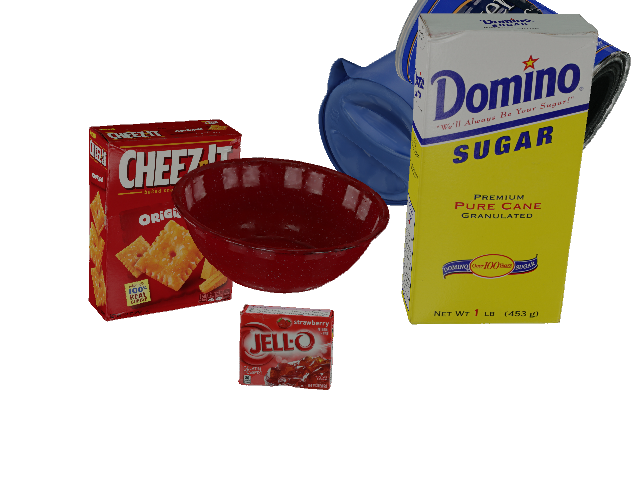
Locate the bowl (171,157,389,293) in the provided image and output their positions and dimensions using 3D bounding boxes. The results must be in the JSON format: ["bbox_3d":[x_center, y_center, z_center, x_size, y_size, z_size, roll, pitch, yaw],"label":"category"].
[{"bbox_3d":[-0.031,-0.006,0.797,0.162,0.055,0.162,6,26,-3],"label":"bowl"}]

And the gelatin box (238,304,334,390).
[{"bbox_3d":[-0.033,0.102,1.017,0.089,0.073,0.030,3,13,5],"label":"gelatin box"}]

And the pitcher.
[{"bbox_3d":[0.126,-0.138,1.059,0.145,0.149,0.242,25,46,30],"label":"pitcher"}]

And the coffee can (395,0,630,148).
[{"bbox_3d":[0.141,-0.129,0.792,0.140,0.103,0.102,37,16,23],"label":"coffee can"}]

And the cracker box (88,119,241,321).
[{"bbox_3d":[-0.180,-0.025,1.230,0.163,0.214,0.072,-7,25,-30],"label":"cracker box"}]

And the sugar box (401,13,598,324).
[{"bbox_3d":[0.098,-0.038,0.606,0.093,0.176,0.048,-1,27,-3],"label":"sugar box"}]
